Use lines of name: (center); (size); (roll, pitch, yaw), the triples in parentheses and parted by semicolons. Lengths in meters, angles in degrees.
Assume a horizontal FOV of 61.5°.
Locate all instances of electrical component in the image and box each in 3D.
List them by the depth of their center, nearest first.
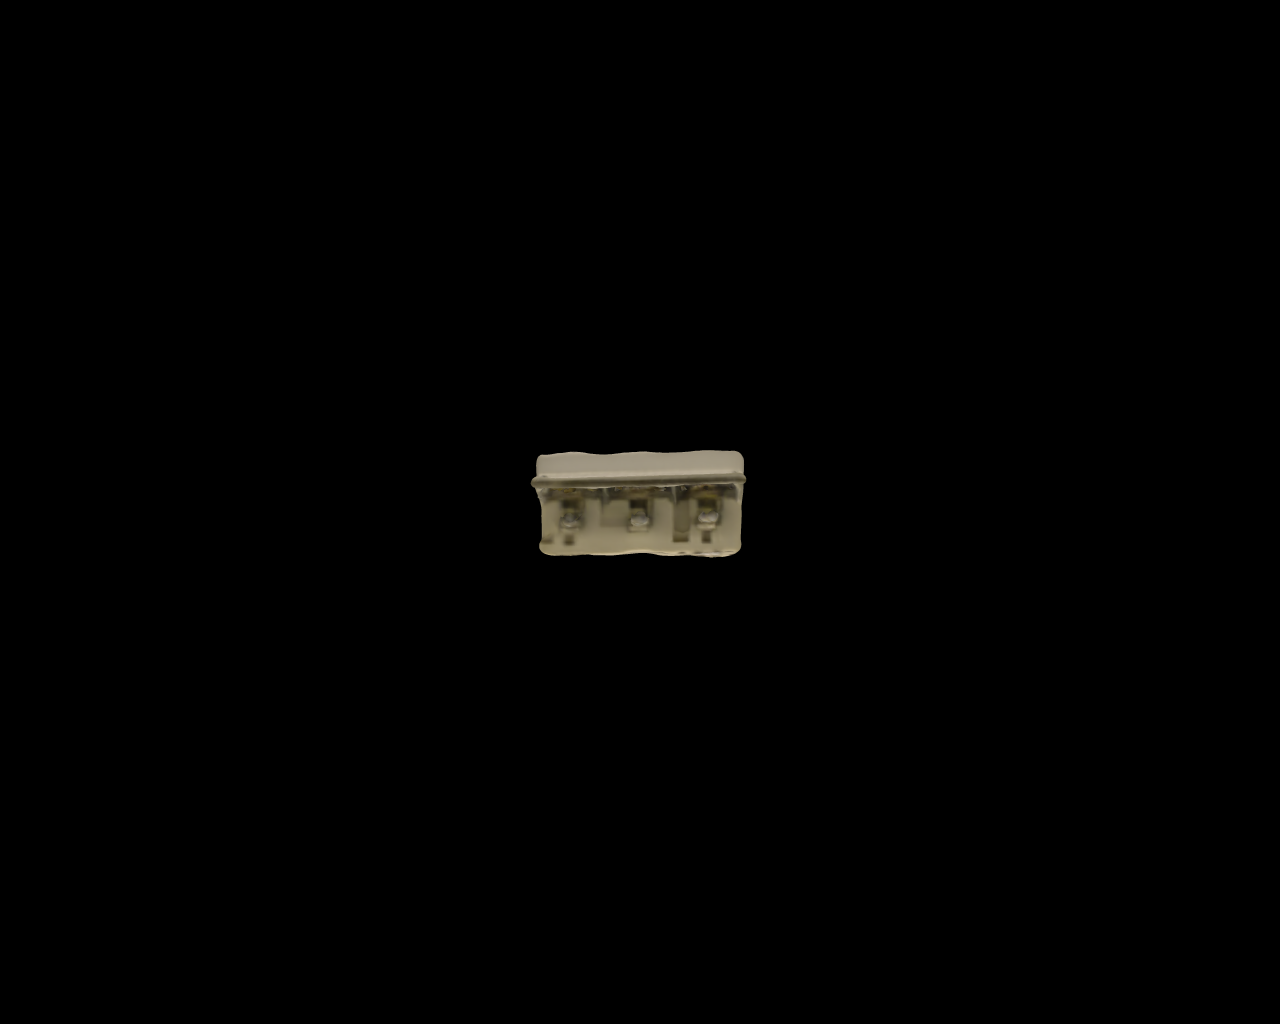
electrical component: (0.001, -0.003, 0.650); (0.121, 0.063, 0.078); (0, -4, 2)
